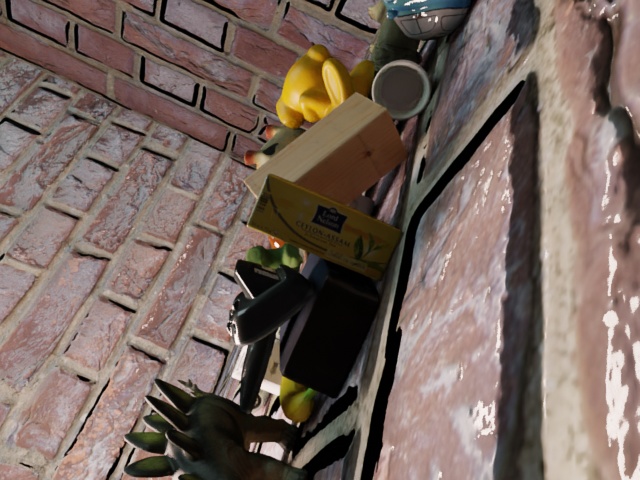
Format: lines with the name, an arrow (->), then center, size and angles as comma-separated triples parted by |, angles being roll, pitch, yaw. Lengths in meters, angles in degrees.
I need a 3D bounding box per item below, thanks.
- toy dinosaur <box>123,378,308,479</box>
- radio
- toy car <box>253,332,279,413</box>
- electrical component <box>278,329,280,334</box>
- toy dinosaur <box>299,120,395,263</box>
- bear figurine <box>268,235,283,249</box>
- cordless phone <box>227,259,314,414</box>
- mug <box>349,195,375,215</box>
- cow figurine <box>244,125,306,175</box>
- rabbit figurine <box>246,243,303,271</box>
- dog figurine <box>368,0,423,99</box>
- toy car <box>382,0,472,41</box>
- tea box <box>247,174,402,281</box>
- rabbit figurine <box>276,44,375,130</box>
toy dinosaur -> -0.131, 0.244, 0.665 | 0.105, 0.198, 0.471 | -64, 8, -11
radio -> 0.005, 0.089, 0.688 | 0.131, 0.073, 0.230 | -64, 9, 6
toy car -> -0.103, 0.245, 1.038 | 0.073, 0.056, 0.201 | -108, 41, -71
electrical component -> -0.033, 0.143, 0.913 | 0.078, 0.045, 0.102 | -14, 49, 45
toy dinosaur -> 0.047, -0.122, 0.944 | 0.404, 0.131, 0.192 | -57, 26, 11
bear figurine -> -0.025, -0.040, 1.258 | 0.196, 0.120, 0.132 | -34, -23, 26
cordless phone -> -0.071, 0.120, 0.616 | 0.146, 0.089, 0.184 | -156, 78, -81
mug -> 0.036, -0.018, 0.815 | 0.109, 0.081, 0.107 | -171, 95, -78
cow figurine -> -0.056, -0.121, 0.886 | 0.195, 0.127, 0.085 | -66, -27, -51
rabbit figurine -> -0.091, 0.112, 1.123 | 0.159, 0.121, 0.170 | 104, 158, -54
dog figurine -> 0.123, -0.318, 0.896 | 0.172, 0.121, 0.190 | 84, -161, -45
toy car -> 0.168, -0.354, 0.807 | 0.109, 0.162, 0.102 | -26, -61, -34
tea box -> 0.003, -0.019, 0.652 | 0.098, 0.170, 0.068 | -123, 55, -80
rabbit figurine -> 0.028, -0.217, 0.856 | 0.173, 0.122, 0.162 | 63, 142, 26
